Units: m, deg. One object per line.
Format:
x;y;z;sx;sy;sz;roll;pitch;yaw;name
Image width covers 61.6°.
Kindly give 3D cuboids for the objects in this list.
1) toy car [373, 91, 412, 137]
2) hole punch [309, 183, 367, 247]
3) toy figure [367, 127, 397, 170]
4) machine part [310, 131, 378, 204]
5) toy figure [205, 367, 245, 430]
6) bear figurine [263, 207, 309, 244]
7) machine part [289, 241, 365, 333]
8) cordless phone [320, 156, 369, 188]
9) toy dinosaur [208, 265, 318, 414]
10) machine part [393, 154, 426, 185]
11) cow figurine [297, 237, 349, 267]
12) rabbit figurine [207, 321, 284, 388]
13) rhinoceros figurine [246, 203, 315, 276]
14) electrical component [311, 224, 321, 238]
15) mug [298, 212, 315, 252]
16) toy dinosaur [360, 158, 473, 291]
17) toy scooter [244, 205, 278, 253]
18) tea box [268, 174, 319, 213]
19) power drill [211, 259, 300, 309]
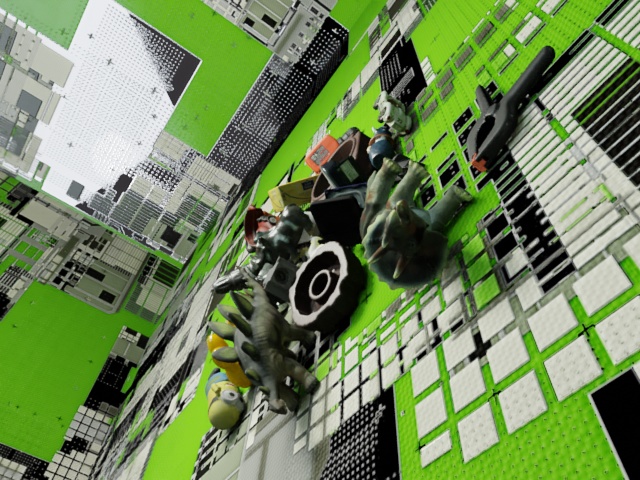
0.175;-0.306;1.295;0.056;0.073;0.202;-52;18;23;toy car
0.055;-0.051;1.086;0.142;0.115;0.092;-8;28;28;hole punch
0.142;-0.216;1.246;0.058;0.064;0.154;-44;20;30;toy figure
0.063;-0.154;1.330;0.201;0.087;0.201;-44;21;35;machine part
-0.224;0.366;1.246;0.180;0.082;0.089;-152;76;-67;toy figure
-0.099;-0.032;1.515;0.196;0.132;0.120;152;130;-69;bear figurine
0.012;0.092;1.039;0.179;0.056;0.179;-36;38;35;machine part
0.027;-0.097;1.211;0.184;0.146;0.089;-24;17;52;cordless phone
-0.112;0.180;1.049;0.105;0.198;0.472;-52;19;10;toy dinosaur
0.165;-0.143;1.105;0.084;0.039;0.139;-51;14;-4;machine part
0.000;0.045;1.198;0.167;0.068;0.098;-31;38;59;cow figurine
-0.170;0.253;1.210;0.122;0.162;0.173;39;115;61;rabbit figurine
-0.094;0.006;1.235;0.190;0.112;0.073;-53;14;10;rhinoceros figurine
-0.003;-0.004;1.311;0.063;0.021;0.094;74;-155;-54;electrical component
-0.037;-0.023;1.376;0.107;0.109;0.081;-12;16;4;mug
0.123;-0.030;0.907;0.192;0.131;0.405;-58;11;1;toy dinosaur
-0.157;-0.030;1.454;0.184;0.075;0.135;1;99;54;toy scooter
-0.044;-0.130;1.465;0.170;0.068;0.098;-20;4;-23;tea box
-0.137;0.105;1.320;0.232;0.085;0.207;-22;15;-19;power drill
